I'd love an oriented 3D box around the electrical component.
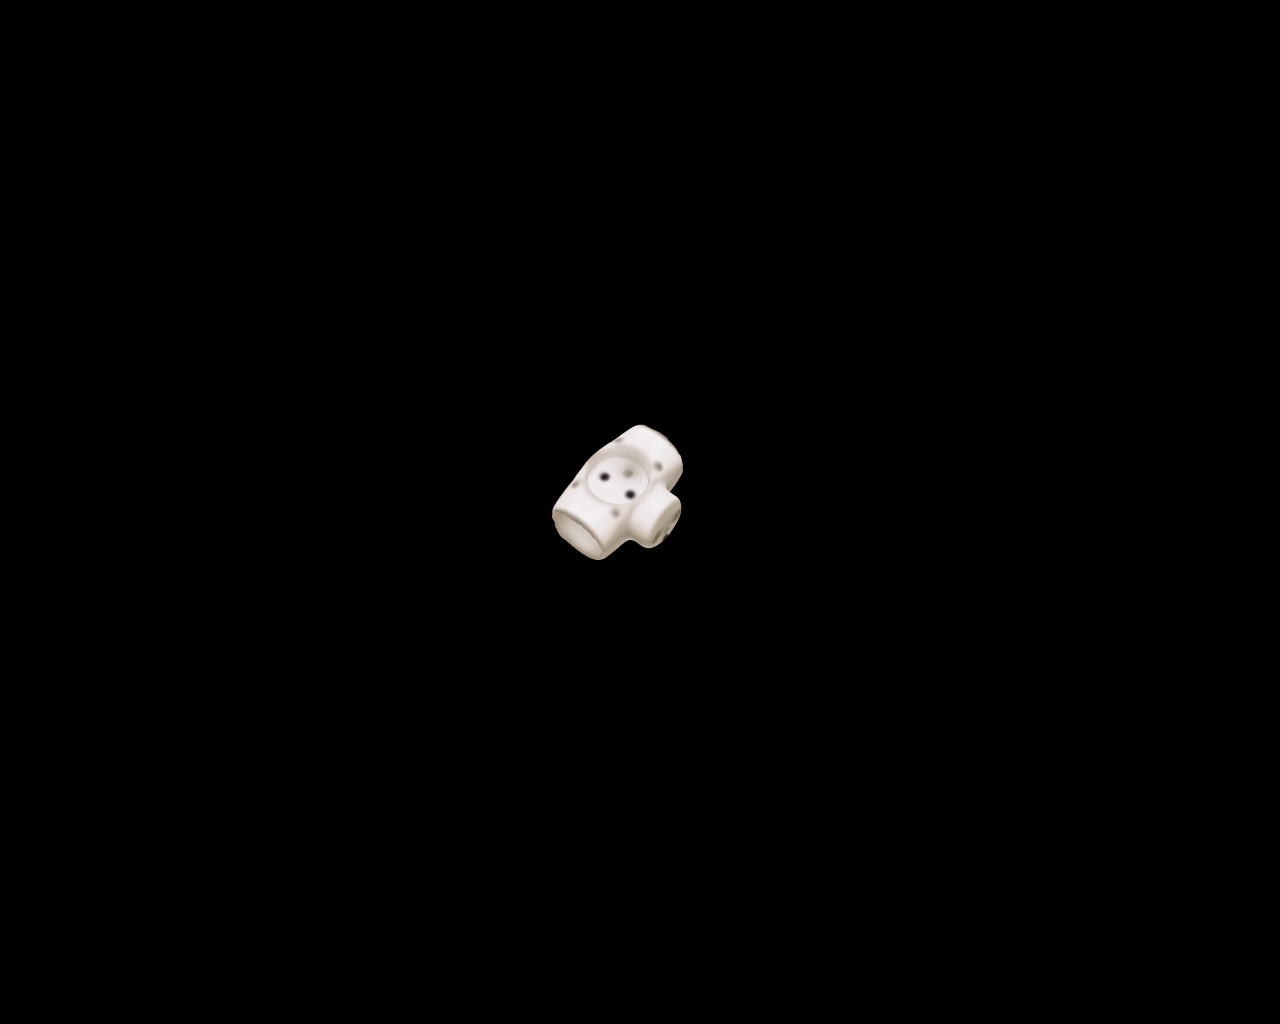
[{"bbox_3d":[0.001,-0.003,0.650,0.079,0.077,0.044,36,-24,18],"label":"electrical component"}]
